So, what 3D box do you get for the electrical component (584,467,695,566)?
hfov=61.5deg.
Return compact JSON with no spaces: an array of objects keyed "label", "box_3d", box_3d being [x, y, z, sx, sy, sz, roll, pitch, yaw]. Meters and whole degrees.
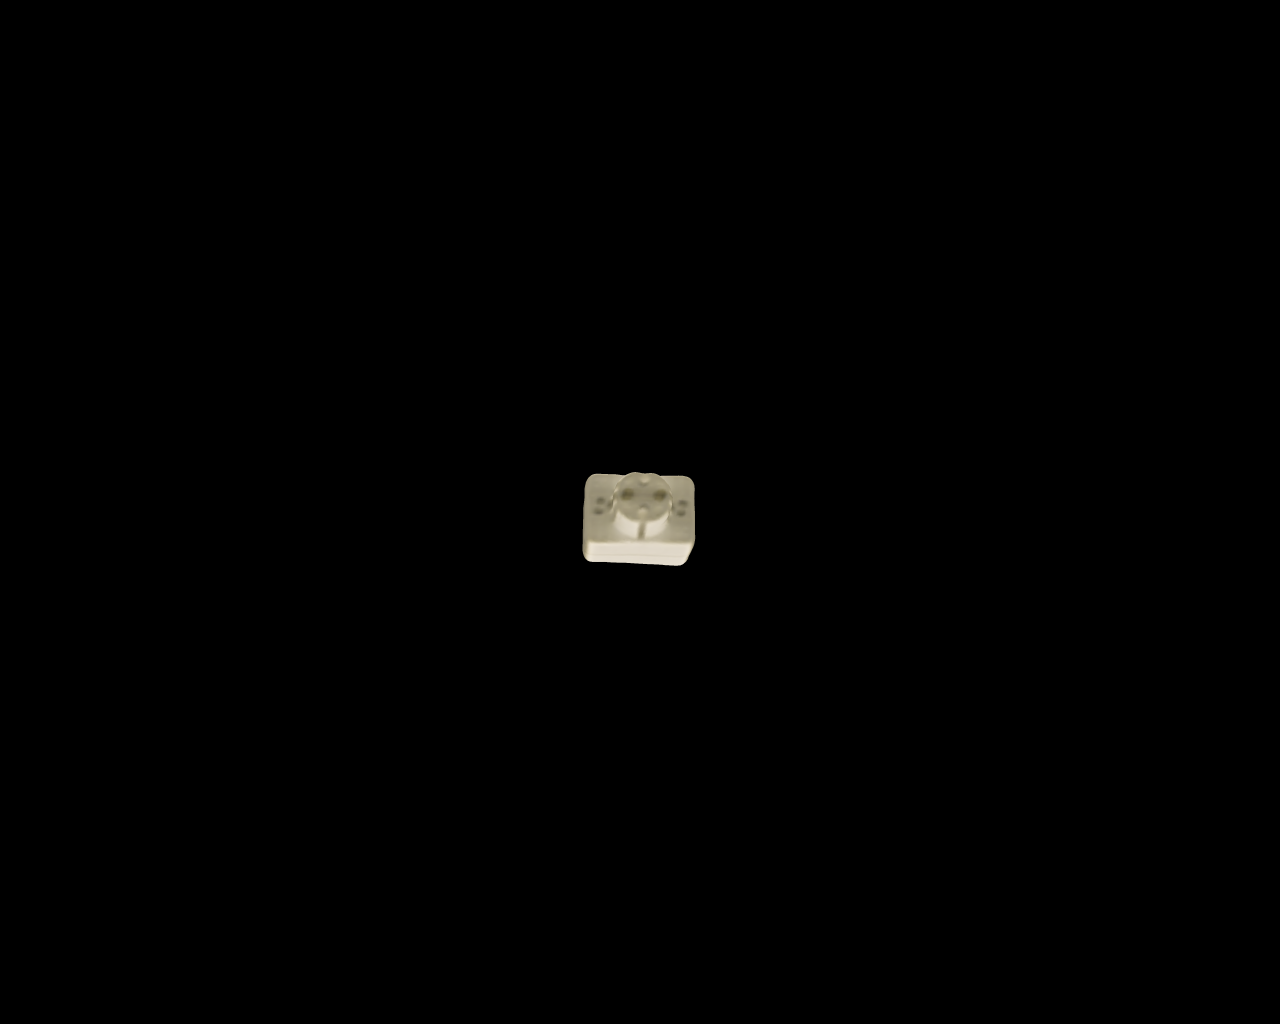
[{"label":"electrical component","box_3d":[0.001,-0.003,0.650,0.066,0.047,0.076,2,-23,-5]}]
